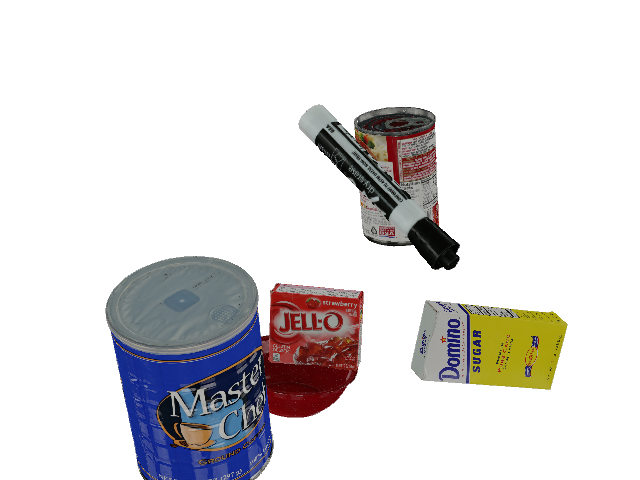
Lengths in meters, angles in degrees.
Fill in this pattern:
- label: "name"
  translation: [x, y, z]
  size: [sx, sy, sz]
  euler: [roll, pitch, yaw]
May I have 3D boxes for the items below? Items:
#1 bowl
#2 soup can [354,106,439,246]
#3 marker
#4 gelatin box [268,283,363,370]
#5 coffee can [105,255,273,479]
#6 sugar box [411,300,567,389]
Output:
- label: "bowl"
  translation: [-0.035, 0.178, 1.352]
  size: [0.162, 0.055, 0.162]
  euler: [4, 21, -2]
- label: "soup can"
  translation: [0.066, -0.054, 0.902]
  size: [0.068, 0.102, 0.068]
  euler: [-5, 24, 2]
- label: "marker"
  translation: [0.032, -0.028, 0.575]
  size: [0.121, 0.020, 0.020]
  euler: [48, 24, 24]
- label: "gelatin box"
  translation: [-0.005, 0.083, 1.027]
  size: [0.089, 0.073, 0.030]
  euler: [5, 15, 9]
- label: "coffee can"
  translation: [-0.089, 0.097, 0.753]
  size: [0.103, 0.140, 0.103]
  euler: [-3, 34, 2]
- label: "sugar box"
  translation: [0.206, 0.129, 1.306]
  size: [0.176, 0.093, 0.048]
  euler: [5, 17, -18]
